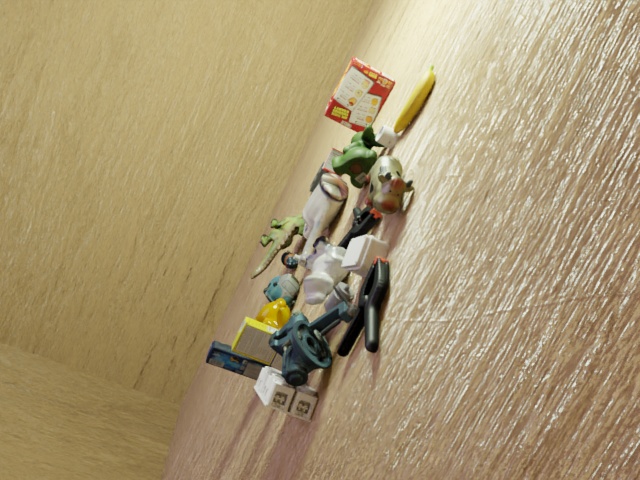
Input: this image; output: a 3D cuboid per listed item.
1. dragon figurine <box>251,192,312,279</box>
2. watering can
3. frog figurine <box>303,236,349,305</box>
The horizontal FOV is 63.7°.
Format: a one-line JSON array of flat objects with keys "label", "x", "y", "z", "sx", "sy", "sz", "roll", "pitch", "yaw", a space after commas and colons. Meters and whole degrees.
[{"label": "dragon figurine", "x": -0.108, "y": -0.026, "z": 1.969, "sx": 0.121, "sy": 0.419, "sz": 0.240, "roll": 41, "pitch": -36, "yaw": -20}, {"label": "watering can", "x": 0.005, "y": -0.083, "z": 1.659, "sx": 0.103, "sy": 0.220, "sz": 0.355, "roll": 26, "pitch": 28, "yaw": -12}, {"label": "frog figurine", "x": 0.018, "y": 0.091, "z": 1.277, "sx": 0.121, "sy": 0.163, "sz": 0.135, "roll": 29, "pitch": -56, "yaw": -30}]
